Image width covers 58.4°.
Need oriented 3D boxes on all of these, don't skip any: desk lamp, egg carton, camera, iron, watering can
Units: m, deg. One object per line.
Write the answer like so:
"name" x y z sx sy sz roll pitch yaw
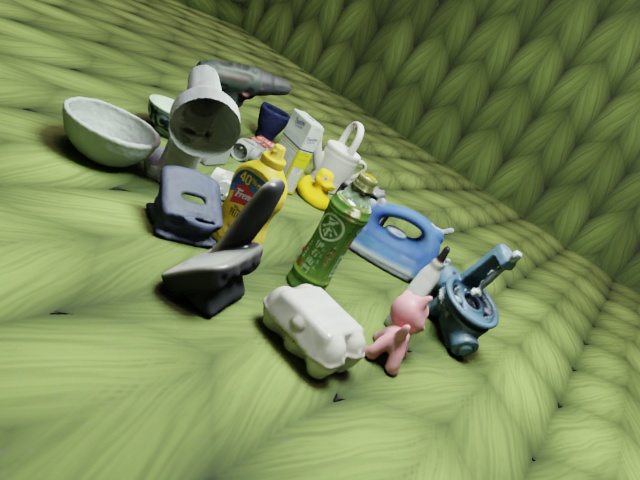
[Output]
"desk lamp" -0.232 -0.199 1.029 0.118 0.213 0.202 18 24 -30
"egg carton" -0.010 0.122 0.797 0.150 0.069 0.108 42 23 28
"camera" 0.092 -0.092 1.388 0.143 0.100 0.137 38 22 19
"iron" 0.158 -0.018 1.251 0.258 0.141 0.118 27 21 -9
"watering can" 0.051 -0.226 1.510 0.173 0.194 0.100 10 29 -44

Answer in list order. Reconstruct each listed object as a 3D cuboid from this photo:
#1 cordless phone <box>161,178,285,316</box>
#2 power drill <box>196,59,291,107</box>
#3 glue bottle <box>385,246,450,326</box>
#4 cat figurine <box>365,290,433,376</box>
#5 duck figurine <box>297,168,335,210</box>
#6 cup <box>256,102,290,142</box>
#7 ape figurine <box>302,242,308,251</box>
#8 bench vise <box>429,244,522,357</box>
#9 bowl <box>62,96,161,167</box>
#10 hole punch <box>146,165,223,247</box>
"cordless phone" -0.120 -0.004 0.771 0.094 0.185 0.148 32 20 5
"power drill" -0.205 -0.324 1.363 0.230 0.208 0.075 16 25 -35
"glue bottle" 0.177 0.082 0.999 0.037 0.173 0.078 36 21 16
"cat figurine" 0.132 0.132 0.900 0.067 0.117 0.128 33 20 7
"duck figurine" -0.002 -0.133 1.376 0.078 0.086 0.104 8 30 -46
"cup" -0.149 -0.335 1.630 0.092 0.095 0.117 10 29 -44
"ape figurine" 0.010 0.004 1.067 0.078 0.092 0.076 10 29 -44
"bench vise" 0.272 0.078 1.072 0.122 0.219 0.206 13 26 -39
"bowl" -0.366 -0.174 0.987 0.168 0.074 0.167 27 21 -11
"hole punch" -0.205 -0.053 0.904 0.109 0.091 0.100 15 26 -37
